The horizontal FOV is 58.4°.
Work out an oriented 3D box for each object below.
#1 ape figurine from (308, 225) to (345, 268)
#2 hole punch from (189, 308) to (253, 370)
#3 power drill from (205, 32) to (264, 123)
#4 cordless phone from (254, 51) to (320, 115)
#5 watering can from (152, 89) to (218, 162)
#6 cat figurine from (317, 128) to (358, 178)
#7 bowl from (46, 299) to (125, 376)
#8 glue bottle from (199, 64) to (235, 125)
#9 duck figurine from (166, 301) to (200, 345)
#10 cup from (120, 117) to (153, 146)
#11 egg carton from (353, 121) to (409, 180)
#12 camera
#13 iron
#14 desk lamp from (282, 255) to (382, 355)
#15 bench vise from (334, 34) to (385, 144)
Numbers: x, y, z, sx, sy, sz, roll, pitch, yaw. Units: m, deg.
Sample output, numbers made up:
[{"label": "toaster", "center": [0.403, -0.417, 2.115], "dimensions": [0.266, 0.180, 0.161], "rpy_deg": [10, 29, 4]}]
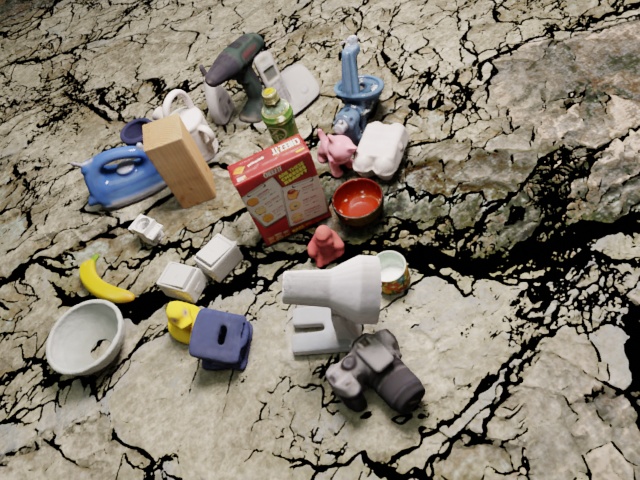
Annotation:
[{"label": "ape figurine", "center": [0.011, 0.004, 1.184], "dimensions": [0.077, 0.092, 0.076], "rpy_deg": [7, 58, 21]}, {"label": "hole punch", "center": [-0.189, 0.190, 1.109], "dimensions": [0.101, 0.091, 0.108], "rpy_deg": [-3, 55, 14]}, {"label": "power drill", "center": [-0.197, -0.407, 1.463], "dimensions": [0.075, 0.209, 0.230], "rpy_deg": [10, 59, 22]}, {"label": "cordless phone", "center": [-0.088, -0.413, 1.451], "dimensions": [0.148, 0.185, 0.093], "rpy_deg": [-44, 55, -16]}, {"label": "watering can", "center": [-0.342, -0.288, 1.428], "dimensions": [0.172, 0.194, 0.101], "rpy_deg": [-1, 55, 15]}, {"label": "cat figurine", "center": [0.035, -0.211, 1.315], "dimensions": [0.067, 0.118, 0.127], "rpy_deg": [-36, 54, -10]}, {"label": "bowl", "center": [-0.470, 0.211, 1.183], "dimensions": [0.167, 0.075, 0.167], "rpy_deg": [-8, 54, 11]}, {"label": "glue bottle", "center": [-0.276, -0.387, 1.493], "dimensions": [0.037, 0.173, 0.078], "rpy_deg": [8, 58, 21]}, {"label": "duck figurine", "center": [-0.283, 0.155, 1.163], "dimensions": [0.077, 0.086, 0.104], "rpy_deg": [-38, 54, -12]}, {"label": "cup", "center": [-0.449, -0.264, 1.504], "dimensions": [0.117, 0.095, 0.091], "rpy_deg": [-22, 52, 0]}, {"label": "egg carton", "center": [0.141, -0.206, 1.312], "dimensions": [0.107, 0.069, 0.150], "rpy_deg": [9, 58, 21]}, {"label": "camera", "center": [0.101, 0.239, 0.985], "dimensions": [0.143, 0.101, 0.136], "rpy_deg": [-38, 54, -12]}, {"label": "iron", "center": [-0.475, -0.183, 1.424], "dimensions": [0.258, 0.142, 0.118], "rpy_deg": [-21, 52, 1]}, {"label": "desk lamp", "center": [0.023, 0.118, 1.022], "dimensions": [0.203, 0.214, 0.118], "rpy_deg": [-8, 54, 10]}, {"label": "bench vise", "center": [0.086, -0.346, 1.332], "dimensions": [0.121, 0.220, 0.207], "rpy_deg": [-5, 54, 13]}]
